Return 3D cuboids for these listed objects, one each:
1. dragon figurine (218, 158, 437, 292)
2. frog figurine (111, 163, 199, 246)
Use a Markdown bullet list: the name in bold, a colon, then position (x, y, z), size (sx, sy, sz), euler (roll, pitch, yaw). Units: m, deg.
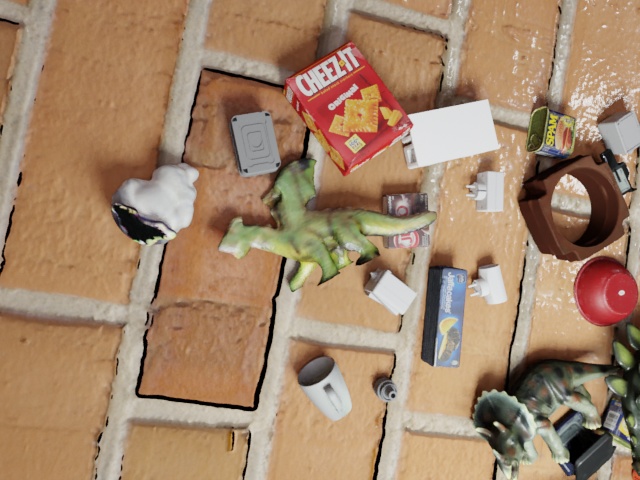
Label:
- **dragon figurine**: position (0.003, -0.050, 0.994), size (0.413, 0.121, 0.243), euler (-27, 86, -13)
- **frog figurine**: position (-0.294, -0.074, 0.936), size (0.137, 0.120, 0.163), euler (19, 49, -4)
